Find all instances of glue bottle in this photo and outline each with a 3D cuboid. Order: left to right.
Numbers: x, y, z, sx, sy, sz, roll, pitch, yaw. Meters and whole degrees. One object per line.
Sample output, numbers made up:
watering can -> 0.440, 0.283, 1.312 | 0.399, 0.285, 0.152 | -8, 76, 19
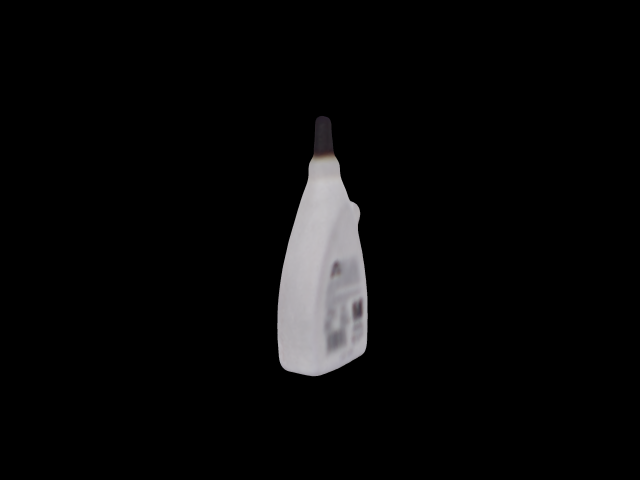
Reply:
glue bottle -> 0.004, 0.001, 0.400 | 0.037, 0.173, 0.078 | 3, 6, 34
